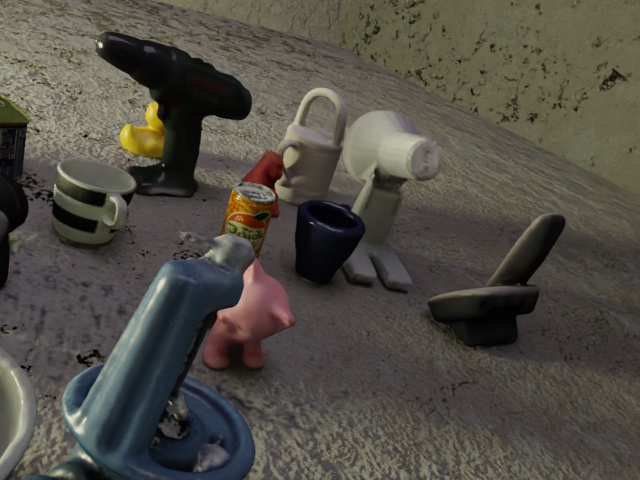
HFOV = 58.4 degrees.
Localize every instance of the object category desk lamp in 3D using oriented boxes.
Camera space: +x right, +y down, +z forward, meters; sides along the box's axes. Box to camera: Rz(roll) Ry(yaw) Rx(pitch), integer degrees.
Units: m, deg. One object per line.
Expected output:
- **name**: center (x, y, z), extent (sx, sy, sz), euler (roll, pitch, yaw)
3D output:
- **desk lamp**: center (0.099, -0.070, 0.840), extent (0.118, 0.213, 0.203), euler (10, 26, -21)

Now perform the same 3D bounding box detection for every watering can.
- **watering can**: center (-0.009, -0.163, 0.974), extent (0.101, 0.194, 0.173), euler (24, 25, 8)

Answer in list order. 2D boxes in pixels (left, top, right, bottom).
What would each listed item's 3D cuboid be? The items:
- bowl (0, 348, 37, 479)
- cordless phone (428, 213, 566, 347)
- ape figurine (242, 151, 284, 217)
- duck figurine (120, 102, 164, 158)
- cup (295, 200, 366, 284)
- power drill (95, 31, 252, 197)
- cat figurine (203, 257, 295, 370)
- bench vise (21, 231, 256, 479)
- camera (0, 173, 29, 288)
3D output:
- **bowl**: center (-0.258, 0.127, 0.332), extent (0.167, 0.075, 0.167), euler (17, 25, -8)
- **cordless phone**: center (0.237, 0.041, 0.751), extent (0.148, 0.185, 0.093), euler (-3, 33, -40)
- **ape figurine**: center (-0.084, -0.094, 0.897), extent (0.076, 0.092, 0.078), euler (22, 25, 5)
- **duck figurine**: center (-0.276, -0.189, 0.954), extent (0.105, 0.086, 0.077), euler (-5, 35, -43)
- **cup**: center (0.007, 0.003, 0.764), extent (0.091, 0.095, 0.118), euler (24, 25, 9)
- **power drill**: center (-0.215, -0.171, 0.816), extent (0.230, 0.208, 0.075), euler (-1, 32, -39)
- **cat figurine**: center (-0.072, 0.061, 0.557), extent (0.067, 0.118, 0.127), euler (7, 28, -26)
- **bench vise**: center (-0.100, 0.110, 0.312), extent (0.121, 0.220, 0.208), euler (23, 25, 6)
- **camera**: center (-0.343, -0.026, 0.549), extent (0.143, 0.101, 0.137), euler (27, 25, 14)
